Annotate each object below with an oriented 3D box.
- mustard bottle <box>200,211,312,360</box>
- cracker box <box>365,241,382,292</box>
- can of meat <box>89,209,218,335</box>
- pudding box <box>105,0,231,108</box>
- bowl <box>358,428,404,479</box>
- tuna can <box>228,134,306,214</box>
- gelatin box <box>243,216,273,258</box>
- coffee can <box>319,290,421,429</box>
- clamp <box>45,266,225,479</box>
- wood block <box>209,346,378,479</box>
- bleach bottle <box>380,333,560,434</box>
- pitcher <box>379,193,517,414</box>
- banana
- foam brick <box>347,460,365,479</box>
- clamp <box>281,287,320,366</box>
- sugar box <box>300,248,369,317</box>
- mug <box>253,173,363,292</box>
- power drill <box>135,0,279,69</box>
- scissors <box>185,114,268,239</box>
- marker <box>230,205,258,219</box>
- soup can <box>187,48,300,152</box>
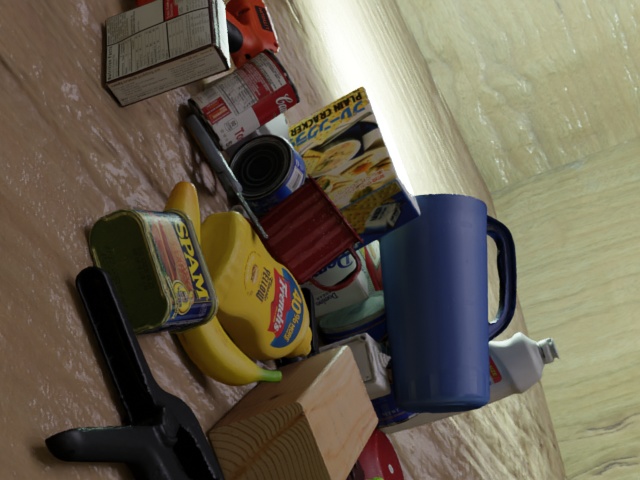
[{"bbox_3d":[-0.059,0.062,1.034,0.191,0.058,0.096,51,43,-46],"label":"mustard bottle"},{"bbox_3d":[0.044,0.004,1.474,0.164,0.072,0.214,-25,94,-75],"label":"cracker box"},{"bbox_3d":[-0.134,0.025,0.851,0.083,0.057,0.102,3,67,-71],"label":"can of meat"},{"bbox_3d":[-0.142,-0.180,0.981,0.039,0.113,0.090,55,22,-51],"label":"pudding box"},{"bbox_3d":[0.056,0.267,1.202,0.162,0.055,0.162,-21,90,-76],"label":"bowl"},{"bbox_3d":[-0.060,-0.074,1.179,0.033,0.086,0.086,46,28,-53],"label":"tuna can"},{"bbox_3d":[-0.076,0.014,1.115,0.089,0.030,0.073,26,45,-69],"label":"gelatin box"},{"bbox_3d":[0.072,0.147,1.322,0.102,0.103,0.140,-60,128,-71],"label":"coffee can"},{"bbox_3d":[-0.126,0.141,0.761,0.164,0.036,0.210,-88,153,-55],"label":"clamp"},{"bbox_3d":[-0.018,0.174,0.993,0.206,0.091,0.090,-30,99,-75],"label":"wood block"},{"bbox_3d":[0.187,0.174,1.402,0.068,0.251,0.102,46,28,-57],"label":"bleach bottle"},{"bbox_3d":[0.145,0.075,1.240,0.144,0.149,0.243,28,57,-62],"label":"pitcher"},{"bbox_3d":[-0.102,0.050,0.921,0.069,0.037,0.198,-30,102,-37],"label":"banana"},{"bbox_3d":[0.010,0.243,1.077,0.078,0.051,0.053,-68,136,-69],"label":"foam brick"},{"bbox_3d":[-0.024,0.129,1.139,0.120,0.039,0.171,9,61,-57],"label":"clamp"},{"bbox_3d":[0.005,0.011,1.283,0.176,0.093,0.048,-92,157,-50],"label":"sugar box"},{"bbox_3d":[-0.007,0.001,1.101,0.117,0.081,0.093,52,1,4],"label":"mug"},{"bbox_3d":[-0.135,-0.269,1.156,0.187,0.057,0.184,23,41,-45],"label":"power drill"},{"bbox_3d":[-0.086,-0.049,1.077,0.202,0.016,0.096,57,-5,33],"label":"scissors"},{"bbox_3d":[-0.068,-0.011,1.201,0.121,0.020,0.020,39,33,-62],"label":"marker"},{"bbox_3d":[-0.081,-0.149,1.137,0.068,0.102,0.068,55,-8,11],"label":"soup can"}]
